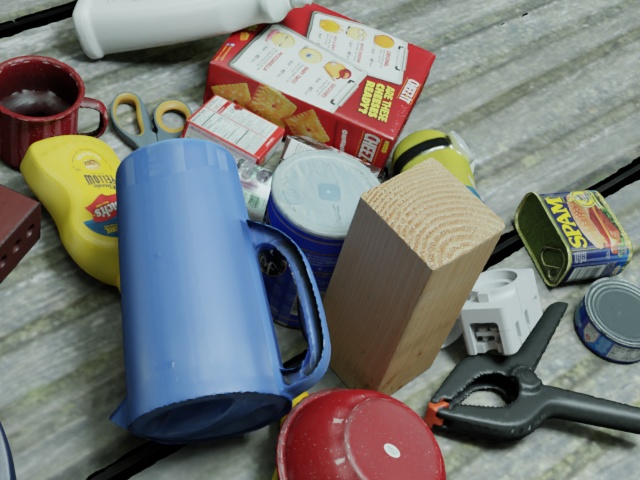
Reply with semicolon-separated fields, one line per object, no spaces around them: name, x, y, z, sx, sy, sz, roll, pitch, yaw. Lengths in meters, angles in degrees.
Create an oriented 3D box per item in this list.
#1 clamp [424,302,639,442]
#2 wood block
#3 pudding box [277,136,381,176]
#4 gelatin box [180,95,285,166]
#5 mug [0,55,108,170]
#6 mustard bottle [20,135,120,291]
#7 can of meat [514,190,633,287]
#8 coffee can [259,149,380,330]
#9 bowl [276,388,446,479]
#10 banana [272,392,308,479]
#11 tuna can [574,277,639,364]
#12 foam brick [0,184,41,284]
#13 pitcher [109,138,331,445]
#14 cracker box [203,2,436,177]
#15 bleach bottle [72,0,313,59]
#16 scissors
clamp;0.188;0.130;0.995;0.209;0.036;0.165;-8;43;-16
wood block;0.070;0.041;0.925;0.090;0.206;0.091;-28;62;-33
pudding box;0.010;-0.073;1.084;0.090;0.039;0.113;23;10;6
gelatin box;-0.092;-0.110;1.122;0.089;0.030;0.073;27;36;5
mug;-0.270;-0.121;1.058;0.117;0.082;0.093;1;50;-14
mustard bottle;-0.200;-0.015;0.998;0.096;0.058;0.192;-2;48;-47
can of meat;0.266;-0.005;1.120;0.083;0.057;0.102;-5;52;-22
coffee can;-0.006;0.001;0.984;0.102;0.140;0.103;8;49;-9
bowl;0.047;0.182;0.871;0.162;0.055;0.162;19;47;-22
banana;-0.036;0.198;0.876;0.069;0.037;0.197;26;49;7
tuna can;0.300;0.081;1.070;0.086;0.034;0.086;8;49;-9
foam brick;-0.297;-0.004;0.970;0.051;0.053;0.078;25;49;6
pitcher;-0.096;0.038;0.893;0.149;0.145;0.243;4;62;-31
cracker box;0.001;-0.179;1.188;0.214;0.072;0.164;24;49;5
bleach bottle;-0.133;-0.253;1.157;0.251;0.068;0.102;-2;44;15
scissors;-0.157;-0.083;1.100;0.096;0.016;0.202;-13;55;-25
